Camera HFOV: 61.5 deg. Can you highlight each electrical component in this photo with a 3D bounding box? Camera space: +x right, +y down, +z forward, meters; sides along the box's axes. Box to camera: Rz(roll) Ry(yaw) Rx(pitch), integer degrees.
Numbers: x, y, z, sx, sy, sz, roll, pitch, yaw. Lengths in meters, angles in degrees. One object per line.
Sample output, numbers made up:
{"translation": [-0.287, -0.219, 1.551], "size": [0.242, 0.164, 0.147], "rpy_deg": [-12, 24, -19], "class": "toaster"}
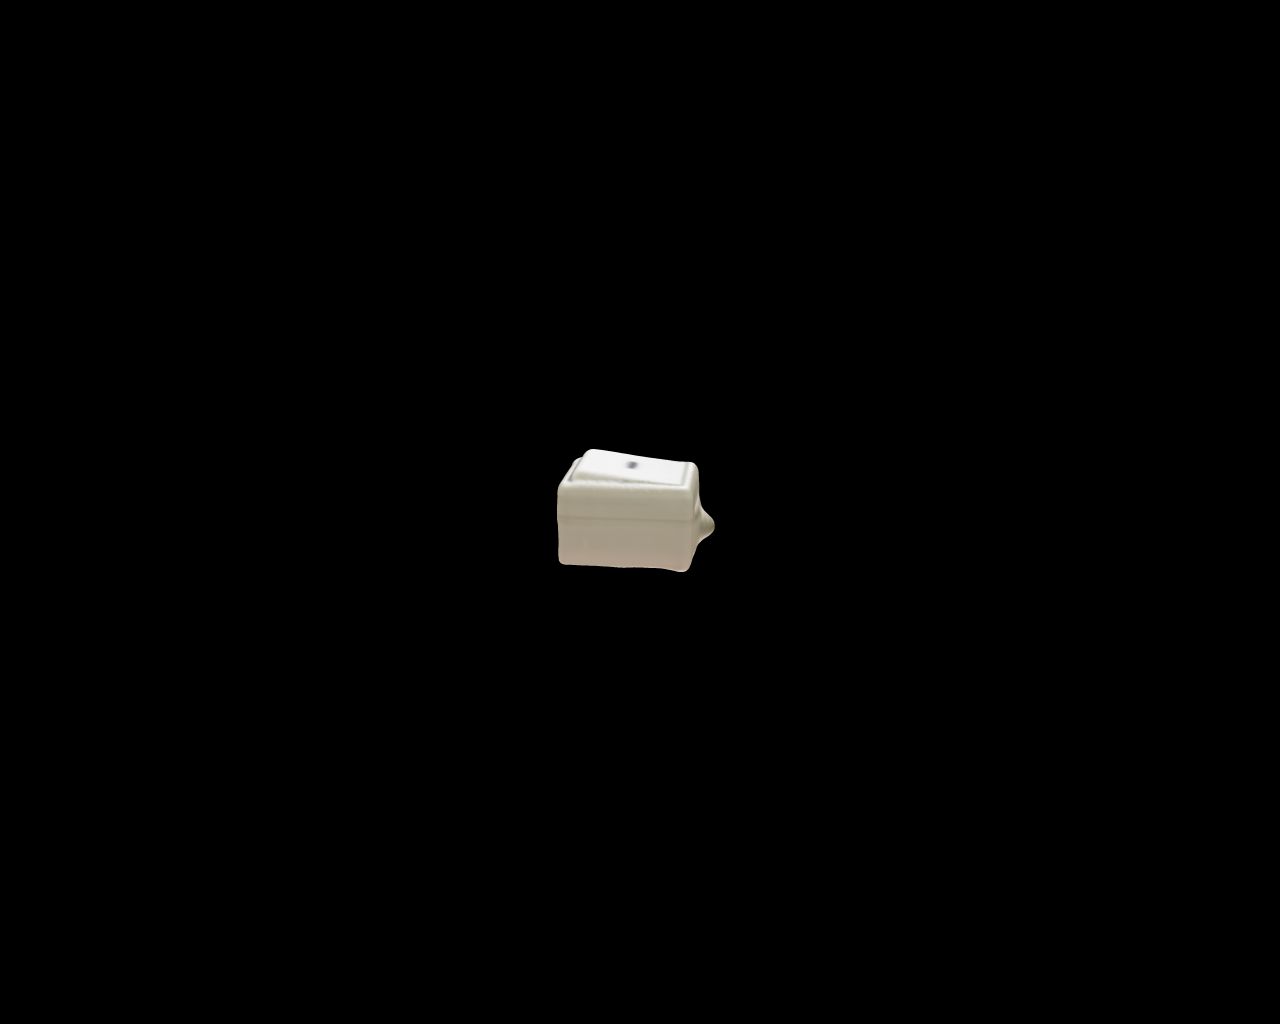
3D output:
{"translation": [0.001, -0.003, 0.650], "size": [0.096, 0.061, 0.062], "rpy_deg": [3, 20, 7], "class": "electrical component"}
